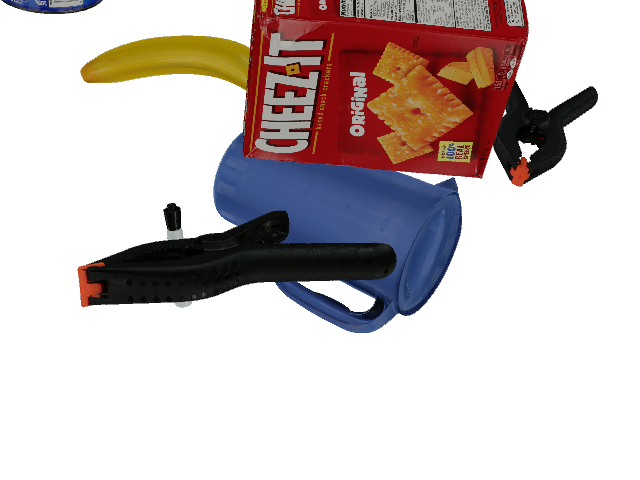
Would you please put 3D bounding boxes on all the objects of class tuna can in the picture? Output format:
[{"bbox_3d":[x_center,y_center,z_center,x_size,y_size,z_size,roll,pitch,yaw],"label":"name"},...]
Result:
[{"bbox_3d":[-0.202,-0.202,0.796,0.086,0.034,0.086,6,36,-4],"label":"tuna can"}]

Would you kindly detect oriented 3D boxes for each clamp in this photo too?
[{"bbox_3d":[0.224,-0.131,1.164,0.120,0.039,0.171,20,49,17],"label":"clamp"},{"bbox_3d":[-0.063,0.016,0.748,0.209,0.036,0.165,-12,16,-36],"label":"clamp"}]

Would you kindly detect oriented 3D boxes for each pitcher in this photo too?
[{"bbox_3d":[0.009,-0.020,1.086,0.243,0.145,0.149,24,27,24],"label":"pitcher"}]

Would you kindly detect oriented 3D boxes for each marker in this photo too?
[{"bbox_3d":[-0.158,0.016,1.179,0.020,0.121,0.020,-3,23,1],"label":"marker"}]

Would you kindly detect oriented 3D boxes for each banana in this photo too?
[{"bbox_3d":[-0.131,-0.168,1.018,0.198,0.037,0.069,9,45,18],"label":"banana"}]

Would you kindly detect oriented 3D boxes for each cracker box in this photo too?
[{"bbox_3d":[0.047,-0.134,0.882,0.213,0.072,0.164,4,-38,-5],"label":"cracker box"}]
